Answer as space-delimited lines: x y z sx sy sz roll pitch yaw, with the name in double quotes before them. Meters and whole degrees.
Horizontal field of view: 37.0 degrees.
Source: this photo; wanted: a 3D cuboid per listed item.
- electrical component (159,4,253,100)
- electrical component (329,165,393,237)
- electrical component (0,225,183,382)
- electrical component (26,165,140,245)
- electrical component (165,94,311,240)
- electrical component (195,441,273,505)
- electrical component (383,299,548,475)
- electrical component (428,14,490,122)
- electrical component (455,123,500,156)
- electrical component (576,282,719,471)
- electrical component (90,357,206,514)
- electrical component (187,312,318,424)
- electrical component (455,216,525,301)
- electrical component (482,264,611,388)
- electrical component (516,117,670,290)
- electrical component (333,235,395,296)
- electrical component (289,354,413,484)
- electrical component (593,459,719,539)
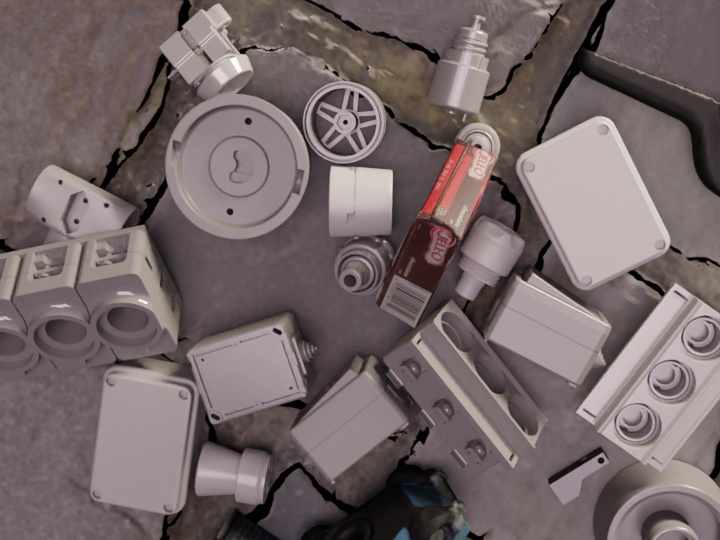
"electrical component" -0.115 -0.161 0.825 0.066 0.048 0.055 -39 86 10
"electrical component" 0.001 -0.052 0.825 0.047 0.055 0.055 1 99 2
"electrical component" -0.225 0.031 0.835 0.150 0.061 0.089 -11 134 7
"electrical component" -0.227 -0.031 0.856 0.077 0.043 0.079 27 100 1
"electrical component" -0.089 -0.080 0.826 0.108 0.060 0.108 1 99 6
"electrical component" -0.101 0.165 0.872 0.055 0.045 0.045 9 99 4
"electrical component" 0.080 0.093 0.832 0.063 0.079 0.121 -37 94 32
"electrical component" 0.078 -0.152 0.808 0.040 0.040 0.078 16 100 3
"electrical component" 0.088 -0.092 0.806 0.035 0.061 0.035 1 98 6
"electrical component" 0.231 0.079 0.816 0.079 0.063 0.121 35 100 0
"electrical component" -0.170 0.133 0.868 0.078 0.057 0.113 10 99 4
"electrical component" -0.077 0.073 0.847 0.096 0.061 0.061 -18 96 8
"electrical component" 0.096 -0.007 0.827 0.043 0.043 0.062 30 101 1
"electrical component" 0.149 0.042 0.820 0.096 0.061 0.061 27 100 1
"electrical component" 0.173 -0.050 0.806 0.078 0.057 0.113 -27 95 9
"electrical component" 0.000 0.000 0.826 0.048 0.062 0.048 4 106 13
"electrical component" -0.014 0.117 0.847 0.096 0.061 0.061 -39 93 10
"electrical component" 0.239 0.208 0.836 0.108 0.060 0.108 1 98 6
